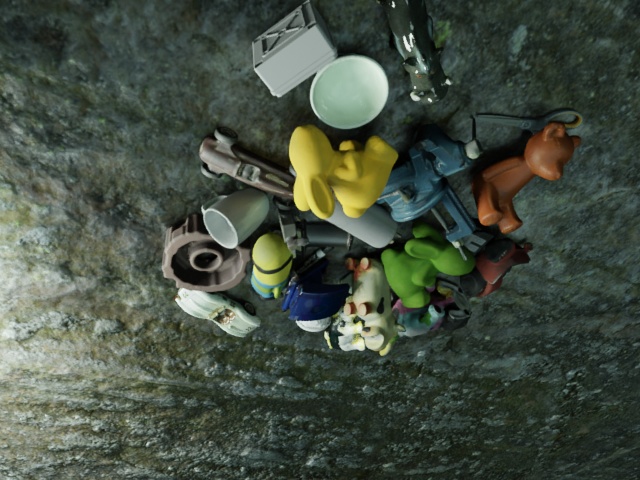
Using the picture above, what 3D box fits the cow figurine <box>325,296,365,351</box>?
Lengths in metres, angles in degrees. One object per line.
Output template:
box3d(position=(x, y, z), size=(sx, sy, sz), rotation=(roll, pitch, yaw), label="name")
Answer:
box3d(position=(0.054, 0.193, 1.251), size=(0.098, 0.068, 0.167), rotation=(-7, 133, 4), label="cow figurine")

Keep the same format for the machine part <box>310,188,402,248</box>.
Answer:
box3d(position=(0.065, -0.052, 1.013), size=(0.243, 0.079, 0.079), rotation=(29, 121, -31), label="machine part")

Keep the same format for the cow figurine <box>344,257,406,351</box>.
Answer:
box3d(position=(0.118, 0.135, 1.136), size=(0.127, 0.195, 0.086), rotation=(6, 170, -38), label="cow figurine")

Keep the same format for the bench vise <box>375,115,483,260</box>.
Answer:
box3d(position=(0.215, -0.085, 0.968), size=(0.224, 0.129, 0.240), rotation=(-28, 114, 25), label="bench vise")

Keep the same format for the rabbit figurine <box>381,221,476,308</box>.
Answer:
box3d(position=(0.223, 0.036, 1.092), size=(0.170, 0.121, 0.159), rotation=(-18, 120, 31), label="rabbit figurine")

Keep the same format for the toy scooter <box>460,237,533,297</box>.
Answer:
box3d(position=(0.395, 0.054, 1.178), size=(0.135, 0.075, 0.183), rotation=(-14, 146, -27), label="toy scooter")

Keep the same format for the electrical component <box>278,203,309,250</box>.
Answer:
box3d(position=(-0.051, -0.033, 0.998), size=(0.045, 0.102, 0.078), rotation=(-11, 143, -6), label="electrical component")

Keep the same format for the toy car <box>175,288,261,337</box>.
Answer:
box3d(position=(-0.217, 0.149, 1.160), size=(0.073, 0.056, 0.201), rotation=(-38, 129, 23), label="toy car")

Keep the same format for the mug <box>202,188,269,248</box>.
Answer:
box3d(position=(-0.150, -0.049, 0.965), size=(0.107, 0.110, 0.080), rotation=(-39, 139, -36), label="mug")

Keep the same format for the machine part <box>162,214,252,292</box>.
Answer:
box3d(position=(-0.221, 0.029, 1.049), size=(0.179, 0.056, 0.179), rotation=(-6, 134, -6), label="machine part")

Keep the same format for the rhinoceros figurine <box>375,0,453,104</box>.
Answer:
box3d(position=(0.143, -0.291, 0.782), size=(0.073, 0.112, 0.190), rotation=(-22, 125, 7), label="rhinoceros figurine")

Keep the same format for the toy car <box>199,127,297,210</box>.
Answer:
box3d(position=(-0.109, -0.116, 0.917), size=(0.202, 0.053, 0.089), rotation=(25, 122, -13), label="toy car")

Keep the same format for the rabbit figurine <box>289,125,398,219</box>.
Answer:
box3d(position=(0.015, -0.117, 0.881), size=(0.173, 0.122, 0.162), rotation=(27, 90, -35), label="rabbit figurine")

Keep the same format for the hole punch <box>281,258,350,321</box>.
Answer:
box3d(position=(-0.010, 0.116, 1.108), size=(0.116, 0.092, 0.142), rotation=(-29, 157, -35), label="hole punch")

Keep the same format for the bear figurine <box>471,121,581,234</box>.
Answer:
box3d(position=(0.380, -0.113, 0.973), size=(0.196, 0.132, 0.120), rotation=(-29, 150, 34), label="bear figurine")

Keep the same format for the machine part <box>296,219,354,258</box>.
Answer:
box3d(position=(-0.002, -0.003, 1.069), size=(0.139, 0.039, 0.084), rotation=(-2, 125, 4), label="machine part")

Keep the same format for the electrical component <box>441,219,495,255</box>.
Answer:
box3d(position=(0.323, -0.004, 1.129), size=(0.119, 0.048, 0.075), rotation=(25, 124, -28), label="electrical component")

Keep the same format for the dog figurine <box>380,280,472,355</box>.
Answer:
box3d(position=(0.217, 0.186, 1.247), size=(0.191, 0.108, 0.219), rotation=(13, 138, -36), label="dog figurine")

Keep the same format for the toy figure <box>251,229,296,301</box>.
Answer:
box3d(position=(-0.096, 0.058, 1.069), size=(0.082, 0.089, 0.180), rotation=(26, 137, 6), label="toy figure")
